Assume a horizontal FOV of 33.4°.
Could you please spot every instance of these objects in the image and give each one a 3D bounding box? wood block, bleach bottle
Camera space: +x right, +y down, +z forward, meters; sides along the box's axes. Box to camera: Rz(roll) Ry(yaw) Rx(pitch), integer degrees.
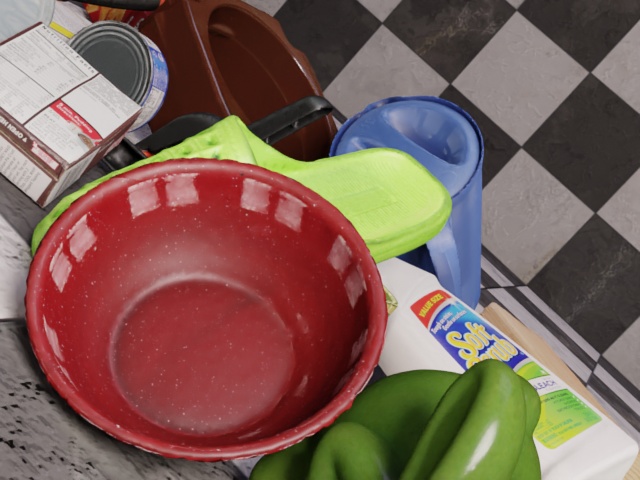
[{"bbox_3d":[0.202,0.161,1.002,0.090,0.091,0.206,35,12,-31],"label":"wood block"},{"bbox_3d":[0.088,0.087,0.725,0.102,0.068,0.251,-13,44,-43],"label":"bleach bottle"}]

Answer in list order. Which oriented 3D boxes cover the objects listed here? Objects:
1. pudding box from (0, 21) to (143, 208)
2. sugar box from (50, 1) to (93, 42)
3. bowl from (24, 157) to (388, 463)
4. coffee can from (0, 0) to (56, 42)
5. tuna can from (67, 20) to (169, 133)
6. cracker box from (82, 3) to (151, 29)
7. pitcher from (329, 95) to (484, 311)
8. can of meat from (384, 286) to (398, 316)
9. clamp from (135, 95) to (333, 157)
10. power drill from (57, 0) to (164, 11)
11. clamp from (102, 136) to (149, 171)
[{"bbox_3d":[-0.172,-0.081,0.659,0.090,0.039,0.113,40,28,-5],"label":"pudding box"},{"bbox_3d":[-0.220,-0.170,0.928,0.093,0.048,0.176,47,7,26],"label":"sugar box"},{"bbox_3d":[-0.053,0.039,0.496,0.162,0.161,0.055,46,-31,23],"label":"bowl"},{"bbox_3d":[-0.245,-0.191,0.750,0.102,0.103,0.140,36,11,-33],"label":"coffee can"},{"bbox_3d":[-0.164,-0.127,0.842,0.086,0.086,0.033,45,8,17],"label":"tuna can"},{"bbox_3d":[-0.174,-0.213,1.219,0.164,0.072,0.214,34,14,-35],"label":"cracker box"},{"bbox_3d":[0.094,-0.002,0.996,0.145,0.149,0.243,19,-29,24],"label":"pitcher"},{"bbox_3d":[-0.005,0.051,0.692,0.057,0.084,0.102,46,11,23],"label":"can of meat"},{"bbox_3d":[-0.070,-0.047,0.827,0.172,0.120,0.039,-1,-9,25],"label":"clamp"},{"bbox_3d":[-0.211,-0.250,1.054,0.187,0.057,0.184,2,19,-14],"label":"power drill"},{"bbox_3d":[-0.072,0.006,0.765,0.209,0.036,0.165,37,9,-38],"label":"clamp"}]
